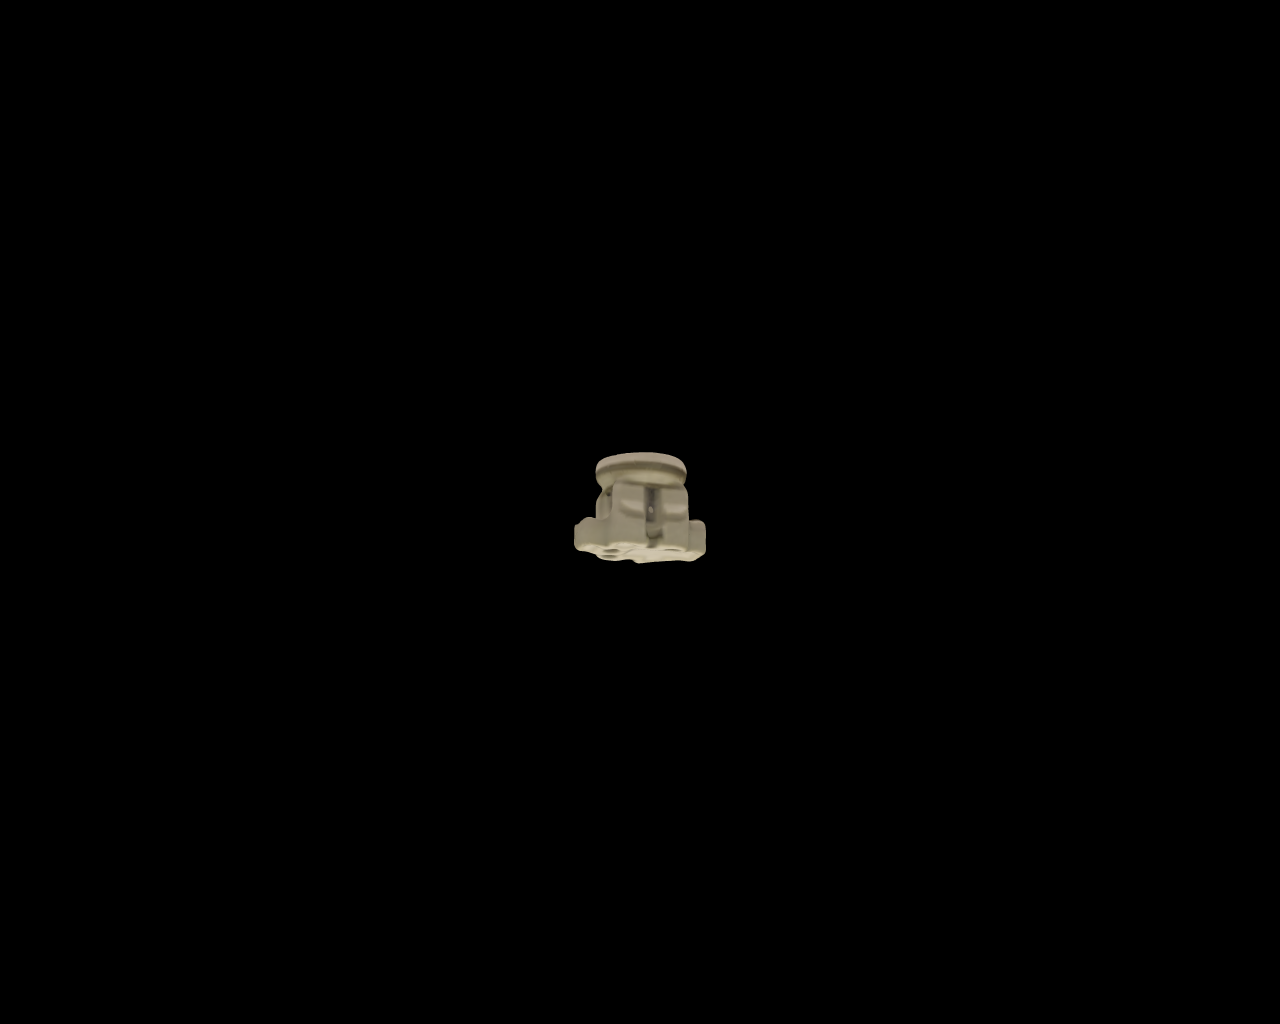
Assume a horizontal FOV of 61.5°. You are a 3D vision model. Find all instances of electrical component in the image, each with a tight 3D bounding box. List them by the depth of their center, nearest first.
[{"bbox_3d":[0.001,-0.003,0.650,0.078,0.057,0.058,5,-15,-18],"label":"electrical component"}]
